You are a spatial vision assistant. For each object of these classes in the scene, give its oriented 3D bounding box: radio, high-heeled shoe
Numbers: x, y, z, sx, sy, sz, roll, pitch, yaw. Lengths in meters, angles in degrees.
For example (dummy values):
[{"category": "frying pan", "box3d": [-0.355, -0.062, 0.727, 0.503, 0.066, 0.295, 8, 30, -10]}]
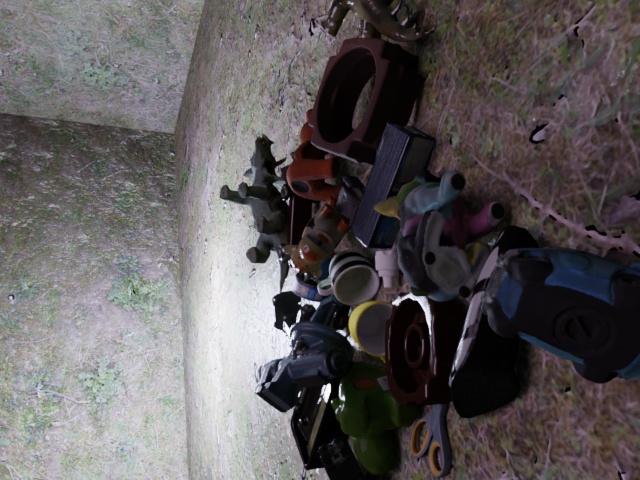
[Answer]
[{"category": "radio", "box3d": [0.008, 0.332, 1.078, 0.131, 0.073, 0.229, -125, 45, -54]}, {"category": "high-heeled shoe", "box3d": [0.207, 0.104, 0.664, 0.145, 0.086, 0.248, -82, 4, -47]}]

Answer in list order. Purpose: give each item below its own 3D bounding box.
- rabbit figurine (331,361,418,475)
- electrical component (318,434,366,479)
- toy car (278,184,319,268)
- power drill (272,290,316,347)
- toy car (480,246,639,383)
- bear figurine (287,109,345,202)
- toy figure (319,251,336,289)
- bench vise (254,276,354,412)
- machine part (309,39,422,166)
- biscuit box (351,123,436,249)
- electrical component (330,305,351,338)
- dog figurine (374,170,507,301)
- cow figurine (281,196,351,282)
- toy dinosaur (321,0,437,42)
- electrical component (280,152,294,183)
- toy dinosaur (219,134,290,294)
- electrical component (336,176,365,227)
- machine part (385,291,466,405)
[{"category": "rabbit figurine", "box3d": [0.074, 0.300, 0.886, 0.159, 0.121, 0.170, -143, 44, -63]}, {"category": "electrical component", "box3d": [0.045, 0.407, 0.939, 0.134, 0.058, 0.115, 81, 164, -65]}, {"category": "toy car", "box3d": [-0.049, -0.037, 1.235, 0.053, 0.089, 0.202, -173, 85, -64]}, {"category": "power drill", "box3d": [-0.045, 0.194, 1.188, 0.207, 0.086, 0.231, -134, 37, -55]}, {"category": "toy car", "box3d": [0.245, 0.056, 0.519, 0.103, 0.162, 0.109, -43, -32, -54]}, {"category": "bear figurine", "box3d": [0.007, -0.178, 1.126, 0.120, 0.132, 0.196, 69, -146, -47]}, {"category": "toy figure", "box3d": [0.014, 0.056, 1.118, 0.057, 0.064, 0.155, 62, 180, -33]}, {"category": "bench vise", "box3d": [-0.015, 0.189, 0.972, 0.223, 0.129, 0.240, -41, 17, 51]}, {"category": "machine part", "box3d": [0.074, -0.239, 0.937, 0.202, 0.087, 0.200, 35, 109, 58]}, {"category": "biscuit box", "box3d": [0.115, -0.084, 0.876, 0.063, 0.059, 0.202, 47, 126, 46]}, {"category": "electrical component", "box3d": [0.039, 0.154, 1.071, 0.102, 0.045, 0.078, -20, 48, 63]}, {"category": "dog figurine", "box3d": [0.143, -0.013, 0.749, 0.191, 0.108, 0.219, -66, 16, -8]}, {"category": "cow figurine", "box3d": [-0.002, -0.003, 0.998, 0.127, 0.085, 0.195, -52, 3, 16]}, {"category": "toy dinosaur", "box3d": [0.084, -0.453, 0.965, 0.198, 0.105, 0.472, -58, 41, 42]}, {"category": "electrical component", "box3d": [-0.065, -0.165, 1.312, 0.094, 0.063, 0.021, 70, -161, -2]}, {"category": "toy dinosaur", "box3d": [-0.118, -0.058, 1.342, 0.131, 0.192, 0.405, -34, 71, 43]}, {"category": "electrical component", "box3d": [0.070, -0.071, 0.983, 0.119, 0.075, 0.047, 55, 136, 49]}, {"category": "machine part", "box3d": [0.150, 0.153, 0.776, 0.179, 0.056, 0.179, -172, 90, -74]}]
